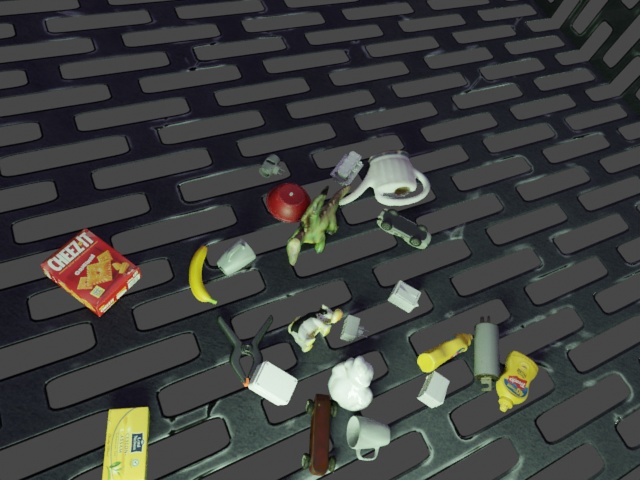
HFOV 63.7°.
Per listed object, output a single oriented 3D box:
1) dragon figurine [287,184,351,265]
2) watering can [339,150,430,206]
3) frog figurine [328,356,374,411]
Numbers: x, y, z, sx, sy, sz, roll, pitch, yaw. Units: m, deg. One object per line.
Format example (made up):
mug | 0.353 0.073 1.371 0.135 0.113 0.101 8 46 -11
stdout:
dragon figurine | 0.005 -0.083 1.642 0.122 0.238 0.417 30 66 6
watering can | 0.225 -0.221 1.877 0.348 0.102 0.229 -4 59 -6
frog figurine | 0.094 0.397 1.425 0.124 0.156 0.139 -25 69 -24
